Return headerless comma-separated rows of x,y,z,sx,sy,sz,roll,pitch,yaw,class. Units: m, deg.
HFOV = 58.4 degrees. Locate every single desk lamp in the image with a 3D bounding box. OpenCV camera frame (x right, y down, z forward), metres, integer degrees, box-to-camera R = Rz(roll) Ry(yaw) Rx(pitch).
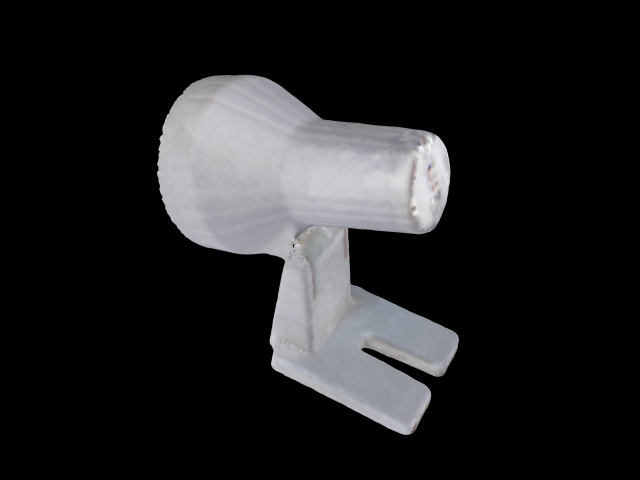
0.004,0.001,0.400,0.202,0.214,0.118,22,49,21,desk lamp
